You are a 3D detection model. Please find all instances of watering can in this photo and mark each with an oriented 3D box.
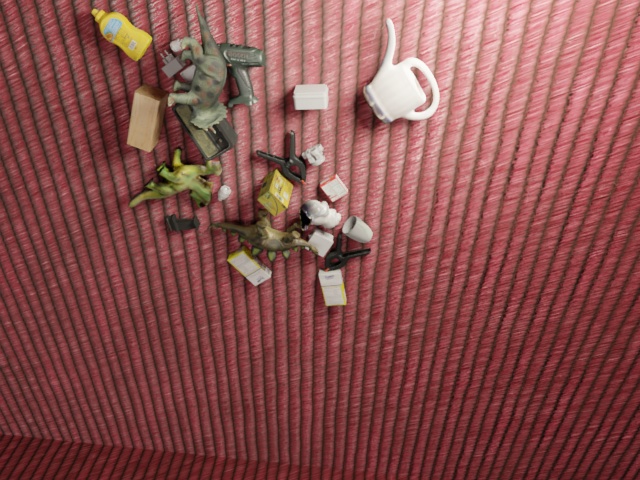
[{"bbox_3d":[0.234,-0.512,1.650,0.222,0.343,0.106,-29,28,24],"label":"watering can"}]

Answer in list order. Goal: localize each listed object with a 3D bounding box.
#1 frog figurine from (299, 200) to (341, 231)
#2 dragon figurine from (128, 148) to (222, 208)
[{"bbox_3d":[0.006,-0.099,1.976,0.160,0.125,0.134,-14,-29,-25],"label":"frog figurine"},{"bbox_3d":[-0.527,-0.195,1.965,0.240,0.125,0.404,36,-58,-27],"label":"dragon figurine"}]
